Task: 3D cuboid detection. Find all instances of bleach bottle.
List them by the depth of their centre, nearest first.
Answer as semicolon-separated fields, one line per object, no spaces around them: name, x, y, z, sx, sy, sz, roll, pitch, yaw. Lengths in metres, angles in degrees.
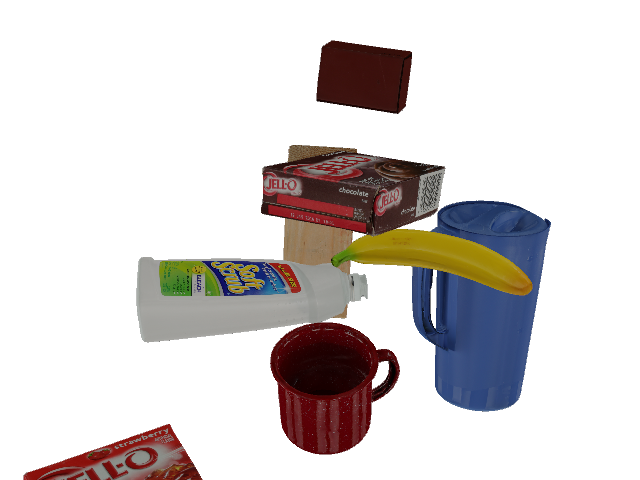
bleach bottle;-0.075;0.057;1.186;0.250;0.068;0.102;-5;35;-4

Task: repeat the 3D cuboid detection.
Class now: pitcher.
pitcher;0.191;0.081;1.296;0.149;0.243;0.144;7;20;13

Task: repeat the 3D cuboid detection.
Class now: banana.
banana;0.113;0.020;1.066;0.198;0.037;0.069;7;44;12

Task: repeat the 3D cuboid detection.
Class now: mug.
mug;0.015;0.129;0.940;0.117;0.081;0.093;-17;41;-18

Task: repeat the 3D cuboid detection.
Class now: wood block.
wood block;-0.003;-0.012;1.397;0.090;0.206;0.091;3;24;0

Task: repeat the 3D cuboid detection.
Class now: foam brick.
foam brick;0.040;-0.149;0.971;0.078;0.051;0.053;10;18;11

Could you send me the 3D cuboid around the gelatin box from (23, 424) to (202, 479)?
gelatin box;-0.111;0.143;0.587;0.089;0.030;0.073;-16;28;-20

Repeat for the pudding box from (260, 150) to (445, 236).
pudding box;0.024;-0.036;0.753;0.090;0.039;0.113;13;14;28
